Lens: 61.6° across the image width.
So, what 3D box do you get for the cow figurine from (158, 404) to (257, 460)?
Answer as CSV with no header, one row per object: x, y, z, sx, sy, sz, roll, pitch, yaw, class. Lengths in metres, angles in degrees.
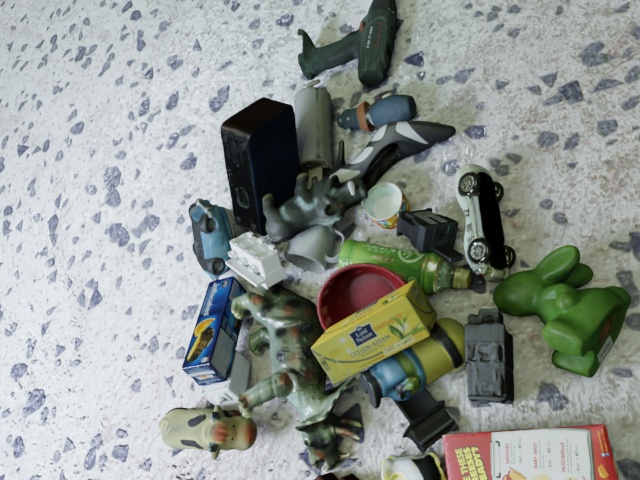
-0.195,0.328,0.933,0.195,0.127,0.085,-6,73,27,cow figurine

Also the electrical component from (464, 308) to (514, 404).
0.248,0.169,0.783,0.058,0.114,0.134,-3,72,23,electrical component

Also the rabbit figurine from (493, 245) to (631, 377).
0.336,0.085,0.776,0.170,0.121,0.159,27,81,46,rabbit figurine

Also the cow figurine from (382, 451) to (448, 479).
0.146,0.399,0.780,0.098,0.068,0.167,-11,68,16,cow figurine

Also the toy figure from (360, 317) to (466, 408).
0.148,0.184,0.813,0.180,0.089,0.082,-21,60,-16,toy figure

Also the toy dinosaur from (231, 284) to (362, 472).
-0.044,0.181,0.926,0.192,0.131,0.405,-15,60,6,toy dinosaur

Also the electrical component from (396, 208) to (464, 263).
0.186,-0.009,0.878,0.119,0.075,0.047,-137,46,-55,electrical component

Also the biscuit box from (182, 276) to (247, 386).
-0.188,0.161,0.984,0.063,0.059,0.203,-16,39,21,biscuit box

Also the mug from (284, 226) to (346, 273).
-0.002,-0.003,0.988,0.110,0.080,0.107,4,66,35,mug

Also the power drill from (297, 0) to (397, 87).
0.060,-0.418,1.116,0.207,0.086,0.232,-4,72,16,power drill

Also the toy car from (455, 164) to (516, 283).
0.264,-0.029,0.868,0.056,0.073,0.201,-28,57,49,toy car

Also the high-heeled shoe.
0.124,-0.129,0.979,0.249,0.086,0.145,-6,78,24,high-heeled shoe

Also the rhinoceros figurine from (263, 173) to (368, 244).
-0.010,-0.060,0.943,0.190,0.073,0.112,-25,48,-1,rhinoceros figurine

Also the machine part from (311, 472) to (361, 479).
0.023,0.452,0.824,0.179,0.056,0.179,-8,69,22,machine part

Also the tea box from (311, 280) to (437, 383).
0.082,0.135,0.799,0.170,0.098,0.068,-33,89,19,tea box

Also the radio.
-0.103,-0.128,0.983,0.073,0.229,0.131,22,45,30,radio

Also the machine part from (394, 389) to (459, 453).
0.144,0.254,0.839,0.084,0.039,0.139,-31,55,-9,machine part

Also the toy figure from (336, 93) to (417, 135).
0.107,-0.239,1.035,0.155,0.057,0.064,-6,64,29,toy figure

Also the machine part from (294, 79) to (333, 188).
-0.014,-0.214,1.072,0.079,0.079,0.243,-11,68,22,machine part

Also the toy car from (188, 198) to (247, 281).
-0.197,-0.008,1.066,0.109,0.103,0.161,36,134,51,toy car
